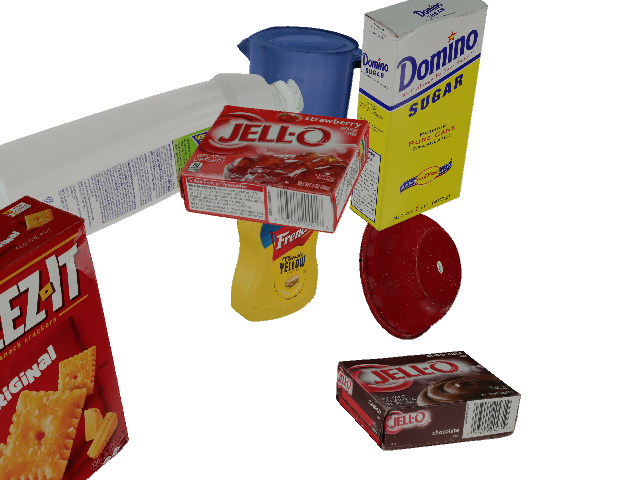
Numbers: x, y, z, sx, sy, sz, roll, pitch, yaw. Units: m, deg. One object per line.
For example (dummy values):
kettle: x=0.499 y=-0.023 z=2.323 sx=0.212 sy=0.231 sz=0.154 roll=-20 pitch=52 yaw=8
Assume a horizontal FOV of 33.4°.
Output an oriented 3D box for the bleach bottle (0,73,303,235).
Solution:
bleach bottle: x=-0.131 y=-0.069 z=0.848 sx=0.250 sy=0.068 sz=0.103 roll=-23 pitch=-28 yaw=-18

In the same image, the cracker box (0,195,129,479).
cracker box: x=-0.225 y=0.102 z=0.753 sx=0.072 sy=0.214 sz=0.163 roll=18 pitch=38 yaw=30

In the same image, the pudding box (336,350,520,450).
pudding box: x=0.079 y=0.118 z=0.806 sx=0.113 sy=0.039 sz=0.090 roll=0 pitch=17 yaw=-22

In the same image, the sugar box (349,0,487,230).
sugar box: x=0.075 y=-0.101 z=0.836 sx=0.093 sy=0.176 sz=0.048 roll=-24 pitch=47 yaw=-30

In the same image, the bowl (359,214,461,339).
bowl: x=0.116 y=0.034 z=1.240 sx=0.055 sy=0.162 sz=0.161 roll=-9 pitch=-6 yaw=41

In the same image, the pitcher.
pitcher: x=-0.019 y=-0.136 z=1.323 sx=0.144 sy=0.243 sz=0.149 roll=-9 pitch=27 yaw=-29

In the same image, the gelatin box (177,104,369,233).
gelatin box: x=-0.024 y=-0.042 z=0.593 sx=0.089 sy=0.030 sz=0.073 roll=9 pitch=40 yaw=15

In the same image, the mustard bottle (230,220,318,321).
mustard bottle: x=-0.040 y=-0.016 z=1.072 sx=0.096 sy=0.192 sz=0.058 roll=-18 pitch=37 yaw=-36
